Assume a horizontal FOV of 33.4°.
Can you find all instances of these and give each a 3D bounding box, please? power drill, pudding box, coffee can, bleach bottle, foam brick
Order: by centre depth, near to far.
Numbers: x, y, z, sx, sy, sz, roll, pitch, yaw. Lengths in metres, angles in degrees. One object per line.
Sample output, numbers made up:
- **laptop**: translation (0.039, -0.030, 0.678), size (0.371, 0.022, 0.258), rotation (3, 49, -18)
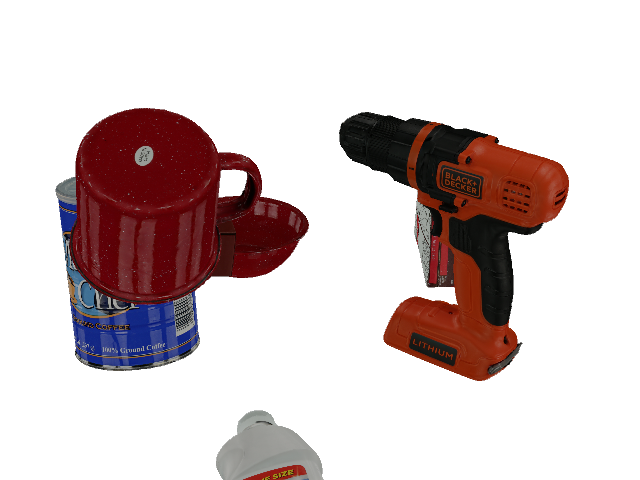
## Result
- **bleach bottle**: translation (-0.037, 0.208, 0.723), size (0.102, 0.068, 0.251), rotation (-8, 32, -7)
- **power drill**: translation (0.090, 0.002, 0.812), size (0.185, 0.188, 0.057), rotation (21, 36, 33)
- **coffee can**: translation (-0.153, 0.020, 0.858), size (0.103, 0.140, 0.103), rotation (-3, 16, 1)
- **pudding box**: translation (0.114, -0.021, 1.006), size (0.039, 0.090, 0.113), rotation (-1, 29, -3)
- **foam brick**: translation (-0.131, 0.004, 1.121), size (0.078, 0.051, 0.053), rotation (0, 24, -11)

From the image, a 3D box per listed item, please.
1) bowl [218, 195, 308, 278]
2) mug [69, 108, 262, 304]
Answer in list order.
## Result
- **bowl**: translation (-0.096, 0.001, 1.318), size (0.162, 0.055, 0.162), rotation (2, 27, -1)
- **mug**: translation (-0.090, -0.025, 0.630), size (0.117, 0.093, 0.082), rotation (-9, -35, -17)
